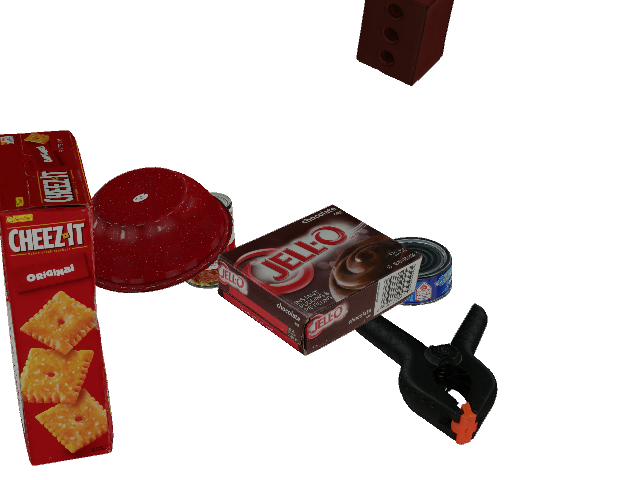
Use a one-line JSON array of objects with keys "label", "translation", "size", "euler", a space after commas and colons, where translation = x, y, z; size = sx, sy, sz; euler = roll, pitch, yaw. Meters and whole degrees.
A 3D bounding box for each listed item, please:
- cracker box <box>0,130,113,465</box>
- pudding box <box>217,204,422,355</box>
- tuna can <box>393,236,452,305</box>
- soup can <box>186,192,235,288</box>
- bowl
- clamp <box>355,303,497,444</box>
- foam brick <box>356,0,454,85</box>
[{"label": "cracker box", "translation": [-0.211, 0.040, 0.839], "size": [0.072, 0.214, 0.164], "euler": [-6, 27, -16]}, {"label": "pudding box", "translation": [-0.001, 0.024, 0.731], "size": [0.113, 0.039, 0.090], "euler": [-23, 42, -39]}, {"label": "tuna can", "translation": [0.095, 0.031, 1.114], "size": [0.086, 0.034, 0.086], "euler": [-2, 31, 1]}, {"label": "soup can", "translation": [-0.140, -0.001, 1.325], "size": [0.068, 0.102, 0.068], "euler": [-2, 26, 1]}, {"label": "bowl", "translation": [-0.169, -0.022, 1.036], "size": [0.162, 0.055, 0.162], "euler": [-5, 41, 4]}, {"label": "clamp", "translation": [0.108, 0.101, 0.887], "size": [0.120, 0.039, 0.171], "euler": [-10, 35, -14]}, {"label": "foam brick", "translation": [0.065, -0.167, 0.805], "size": [0.053, 0.078, 0.051], "euler": [28, 53, 18]}]
